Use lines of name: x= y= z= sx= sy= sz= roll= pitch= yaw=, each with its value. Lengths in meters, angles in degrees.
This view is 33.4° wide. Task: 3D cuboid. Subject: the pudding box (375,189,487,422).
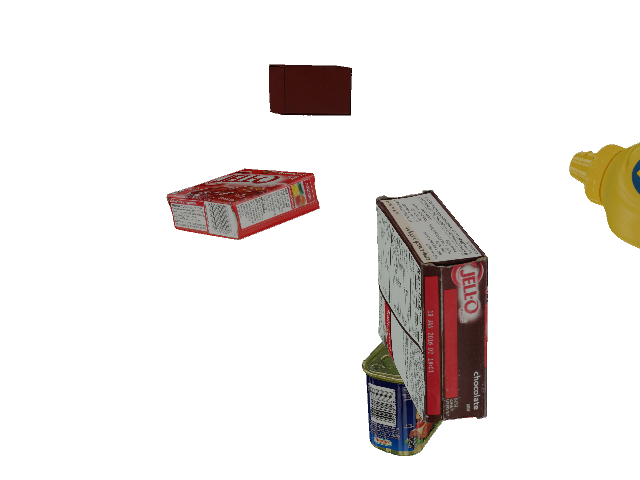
pudding box: x=0.059 y=0.032 z=0.576 sx=0.039 sy=0.090 sz=0.113 roll=-6 pitch=21 yaw=-9

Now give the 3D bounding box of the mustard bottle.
mustard bottle: x=0.238 y=-0.020 z=0.663 sx=0.096 sy=0.058 sz=0.192 roll=-30 pitch=38 yaw=-32

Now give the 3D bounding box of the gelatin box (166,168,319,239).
gelatin box: x=-0.057 y=-0.029 z=0.767 sx=0.073 sy=0.030 sz=0.089 roll=-22 pitch=19 yaw=-34

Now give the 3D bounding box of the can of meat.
can of meat: x=0.082 y=0.137 z=0.987 sx=0.058 sy=0.084 sz=0.101 roll=9 pitch=26 yaw=27

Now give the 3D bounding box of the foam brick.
foam brick: x=-0.011 y=-0.160 z=1.133 sx=0.078 sy=0.051 sz=0.053 roll=-2 pitch=12 yaw=-19
